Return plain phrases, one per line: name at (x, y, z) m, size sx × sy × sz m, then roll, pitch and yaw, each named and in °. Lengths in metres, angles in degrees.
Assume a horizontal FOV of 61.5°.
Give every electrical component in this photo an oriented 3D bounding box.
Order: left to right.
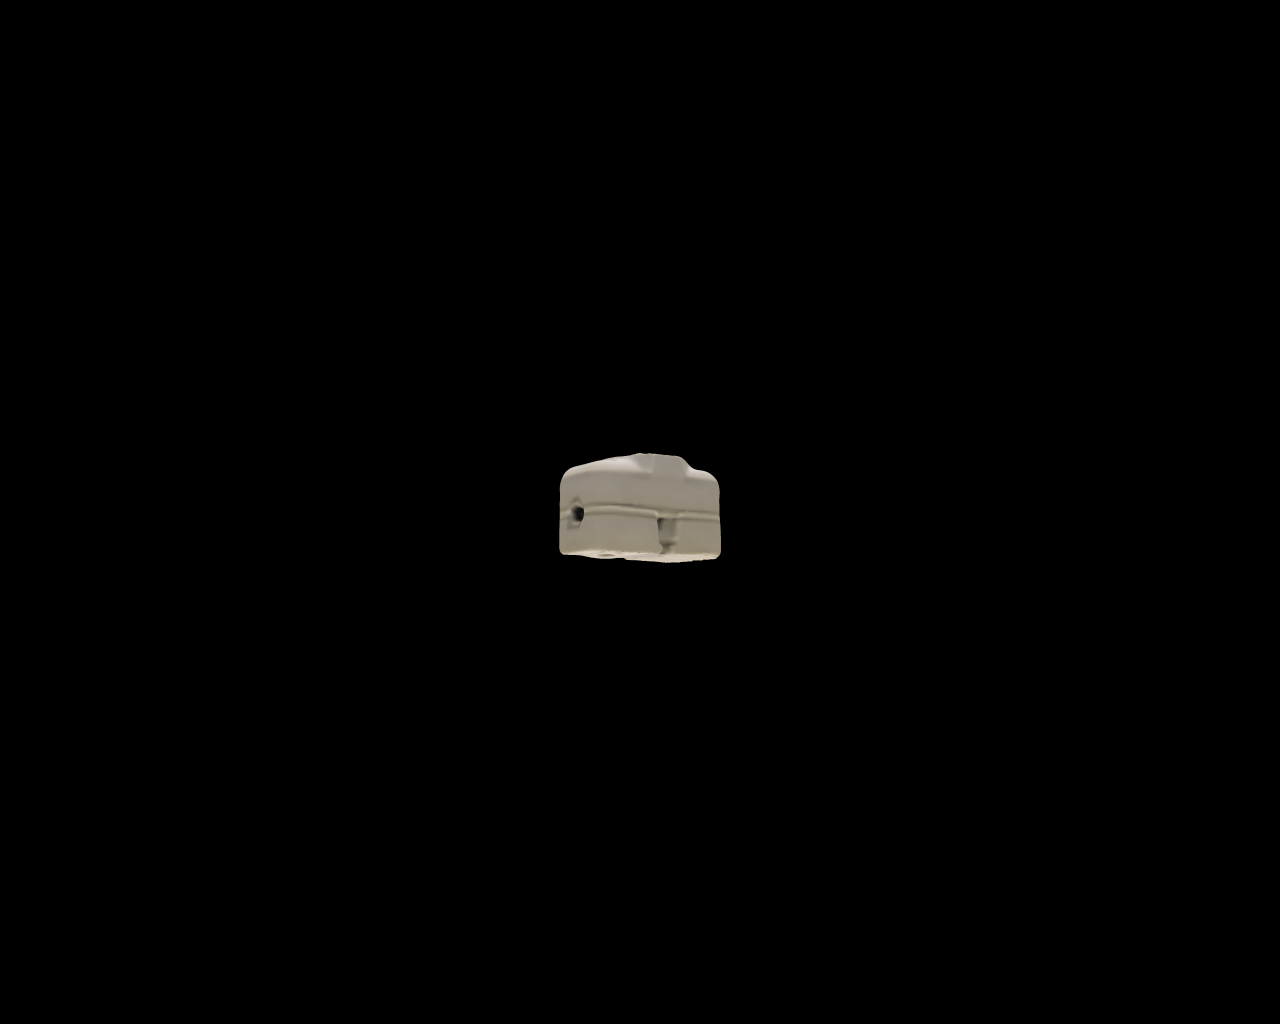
electrical component at (0.001, -0.003, 0.650) m, size 0.095 × 0.059 × 0.053 m, roll 5°, pitch -9°, yaw -36°
